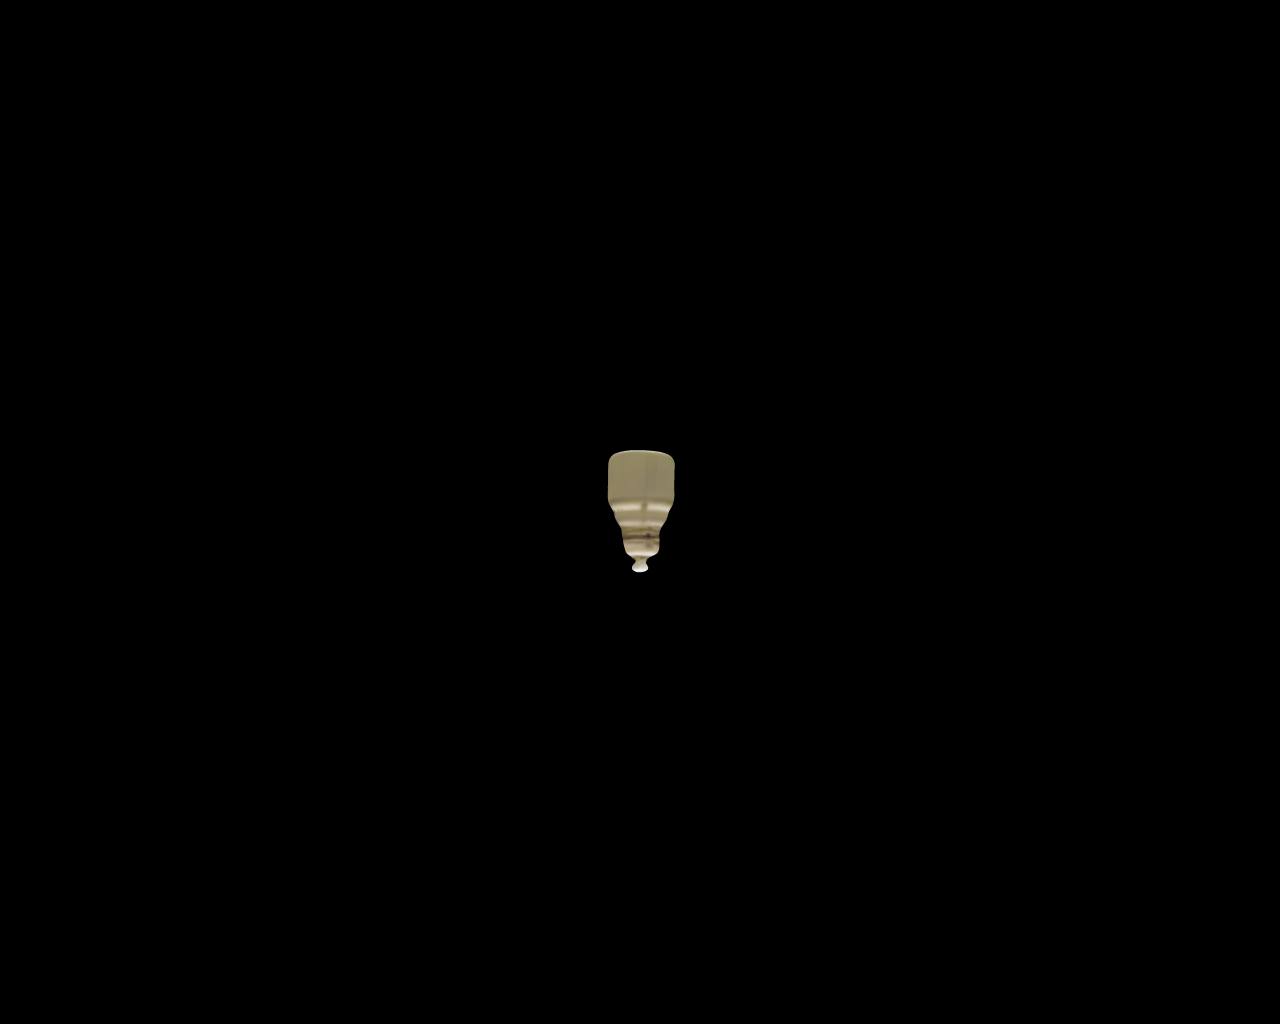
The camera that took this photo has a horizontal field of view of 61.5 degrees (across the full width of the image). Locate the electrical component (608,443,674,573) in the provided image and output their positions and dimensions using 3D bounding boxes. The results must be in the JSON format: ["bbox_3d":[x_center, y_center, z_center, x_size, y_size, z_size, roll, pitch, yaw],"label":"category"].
[{"bbox_3d":[0.001,-0.003,0.650,0.040,0.078,0.040,0,-7,0],"label":"electrical component"}]
